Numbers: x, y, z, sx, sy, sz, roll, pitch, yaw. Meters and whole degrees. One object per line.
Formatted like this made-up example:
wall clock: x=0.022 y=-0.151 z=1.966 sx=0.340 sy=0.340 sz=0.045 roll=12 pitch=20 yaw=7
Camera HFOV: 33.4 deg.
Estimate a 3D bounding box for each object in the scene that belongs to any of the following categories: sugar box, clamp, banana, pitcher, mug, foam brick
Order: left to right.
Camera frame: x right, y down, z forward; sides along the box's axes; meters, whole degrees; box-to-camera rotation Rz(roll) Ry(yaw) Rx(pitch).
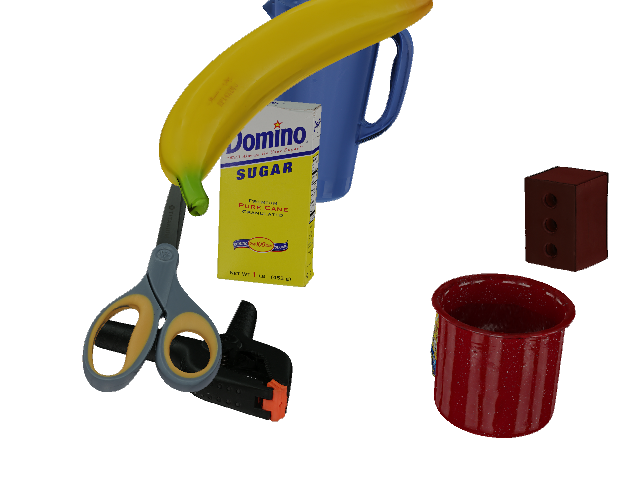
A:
clamp: x=-0.080 y=0.098 z=0.922 sx=0.164 sy=0.036 sz=0.210 roll=-10 pitch=21 yaw=-38
sugar box: x=-0.051 y=-0.047 z=1.041 sx=0.093 sy=0.176 sz=0.048 roll=5 pitch=17 yaw=9
banana: x=-0.022 y=-0.086 z=0.568 sx=0.070 sy=0.197 sz=0.037 roll=33 pitch=-27 yaw=22
pitcher: x=0.008 y=-0.171 z=1.286 sx=0.144 sy=0.243 sz=0.149 roll=-6 pitch=28 yaw=-26
mug: x=0.118 y=0.073 z=0.723 sx=0.093 sy=0.081 sz=0.117 roll=1 pitch=23 yaw=-1
foam brick: x=0.208 y=-0.019 z=0.905 sx=0.051 sy=0.078 sz=0.053 roll=-21 pitch=23 yaw=-41

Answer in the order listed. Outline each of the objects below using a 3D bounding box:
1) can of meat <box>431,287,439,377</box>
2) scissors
can of meat: x=0.161 y=0.111 z=1.254 sx=0.057 sy=0.084 sz=0.102 roll=7 pitch=20 yaw=2
scissors: x=-0.091 y=0.025 z=0.723 sx=0.096 sy=0.201 sz=0.016 roll=20 pitch=-40 yaw=7
